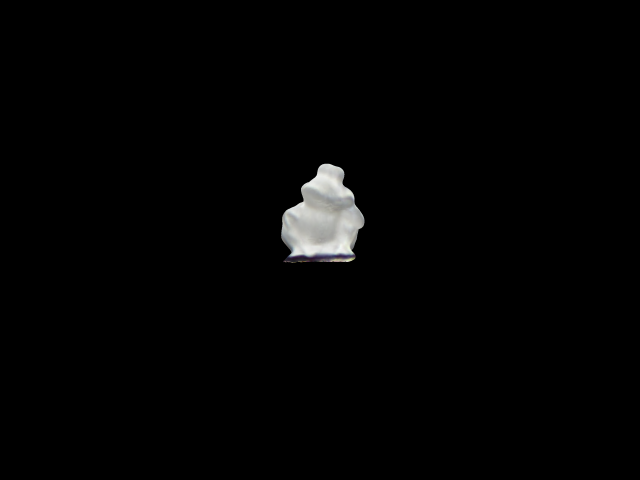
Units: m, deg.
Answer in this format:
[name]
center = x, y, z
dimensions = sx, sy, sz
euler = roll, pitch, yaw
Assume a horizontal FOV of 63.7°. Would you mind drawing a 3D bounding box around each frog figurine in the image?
[frog figurine]
center = 0.003, -0.043, 0.850
dimensions = 0.137, 0.160, 0.122
euler = -2, -4, 24
